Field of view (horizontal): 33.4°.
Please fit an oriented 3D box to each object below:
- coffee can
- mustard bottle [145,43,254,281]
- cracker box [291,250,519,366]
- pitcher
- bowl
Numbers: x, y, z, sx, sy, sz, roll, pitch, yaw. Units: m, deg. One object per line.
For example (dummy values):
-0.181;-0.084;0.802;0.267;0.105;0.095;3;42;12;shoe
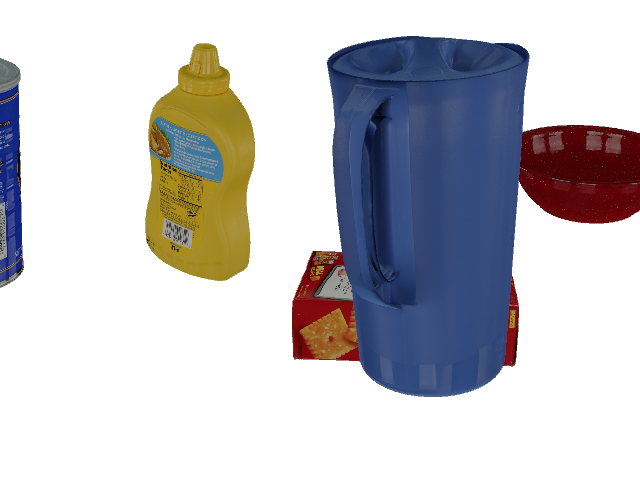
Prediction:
-0.251;-0.046;0.709;0.103;0.140;0.103;4;22;-2;coffee can
-0.098;-0.067;0.875;0.096;0.192;0.058;25;34;30;mustard bottle
0.086;0.067;1.081;0.214;0.072;0.164;2;16;6;cracker box
0.070;-0.014;0.742;0.149;0.243;0.145;-8;23;-11;pitcher
0.253;-0.059;1.006;0.162;0.055;0.162;-1;25;0;bowl
